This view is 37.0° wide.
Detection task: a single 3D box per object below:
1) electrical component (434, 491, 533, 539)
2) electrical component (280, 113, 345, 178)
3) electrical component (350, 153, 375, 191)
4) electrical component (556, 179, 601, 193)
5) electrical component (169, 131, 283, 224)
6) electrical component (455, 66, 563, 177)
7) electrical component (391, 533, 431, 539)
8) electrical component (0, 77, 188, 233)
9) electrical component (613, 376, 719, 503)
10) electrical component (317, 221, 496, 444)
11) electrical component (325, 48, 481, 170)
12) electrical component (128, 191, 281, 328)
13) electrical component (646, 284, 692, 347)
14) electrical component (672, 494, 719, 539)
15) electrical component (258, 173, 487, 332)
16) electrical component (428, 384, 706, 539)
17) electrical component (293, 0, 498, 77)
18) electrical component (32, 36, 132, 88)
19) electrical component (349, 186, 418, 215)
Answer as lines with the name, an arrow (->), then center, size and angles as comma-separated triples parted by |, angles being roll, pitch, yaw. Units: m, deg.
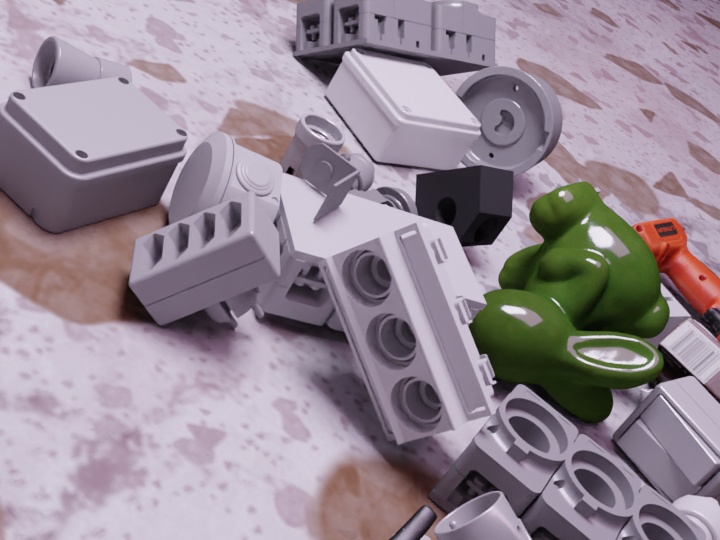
electrical component -> 0.078, 0.163, 0.599 | 0.077, 0.044, 0.079 | 60, 2, 1
electrical component -> -0.040, -0.097, 0.872 | 0.040, 0.046, 0.040 | 24, 31, -16
electrical component -> -0.012, -0.071, 0.872 | 0.035, 0.035, 0.061 | 36, 33, 5
electrical component -> 0.213, -0.051, 1.046 | 0.063, 0.042, 0.081 | 47, 34, 20
electrical component -> -0.091, -0.048, 0.721 | 0.051, 0.080, 0.080 | 22, 31, -28
electrical component -> 0.148, -0.147, 1.064 | 0.108, 0.108, 0.060 | 42, 25, 15
electrical component -> 0.024, 0.168, 0.560 | 0.035, 0.035, 0.061 | 26, 34, -11
electrical component -> -0.178, -0.079, 0.706 | 0.078, 0.057, 0.113 | 42, 31, 15
electrical component -> 0.235, 0.125, 0.792 | 0.061, 0.061, 0.096 | -4, 46, -46
electrical component -> 0.034, 0.036, 0.664 | 0.063, 0.079, 0.121 | -23, 92, -54
electrical component -> 0.040, -0.150, 1.013 | 0.109, 0.056, 0.108 | 2, 42, -42
electrical component -> -0.086, 0.006, 0.662 | 0.047, 0.083, 0.075 | -98, 162, -53
electrical component -> 0.230, 0.038, 0.925 | 0.089, 0.050, 0.055 | 1, 43, -42
electrical component -> 0.219, 0.179, 0.718 | 0.043, 0.043, 0.062 | 44, 33, 18
electrical component -> 0.000, 0.000, 0.753 | 0.150, 0.061, 0.089 | 16, 34, -27
electrical component -> 0.132, 0.148, 0.662 | 0.150, 0.061, 0.089 | 39, 31, 10
electrical component -> 0.039, -0.238, 1.081 | 0.186, 0.060, 0.105 | 0, 2, -43
electrical component -> -0.202, -0.141, 0.791 | 0.065, 0.044, 0.044 | 12, 36, -39
electrical component -> 0.012, -0.038, 0.838 | 0.055, 0.048, 0.066 | -21, 59, -45
